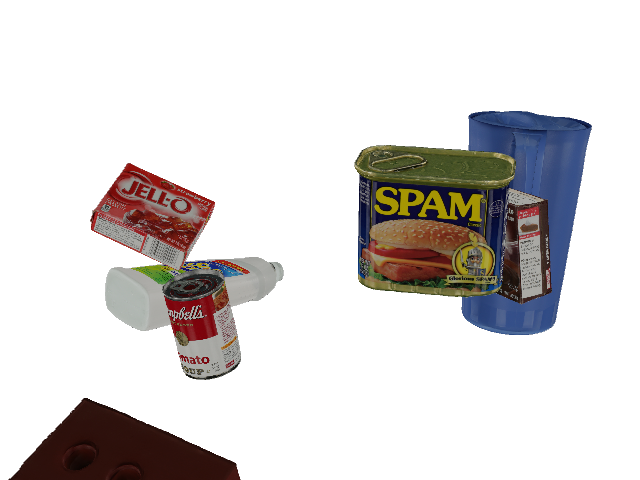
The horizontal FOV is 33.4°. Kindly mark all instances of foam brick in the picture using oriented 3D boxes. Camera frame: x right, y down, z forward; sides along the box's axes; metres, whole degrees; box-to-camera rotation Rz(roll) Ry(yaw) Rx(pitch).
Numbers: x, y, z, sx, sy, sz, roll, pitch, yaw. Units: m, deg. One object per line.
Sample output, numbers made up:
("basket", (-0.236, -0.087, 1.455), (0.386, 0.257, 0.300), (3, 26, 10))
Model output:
("foam brick", (-0.075, 0.110, 0.426), (0.078, 0.051, 0.052), (18, 44, 23))

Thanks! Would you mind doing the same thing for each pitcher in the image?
("pitcher", (0.220, -0.020, 1.190), (0.149, 0.243, 0.145), (-7, 18, -34))

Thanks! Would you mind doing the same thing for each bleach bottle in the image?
("bleach bottle", (-0.157, 0.059, 1.439), (0.250, 0.068, 0.103), (-11, 26, -43))

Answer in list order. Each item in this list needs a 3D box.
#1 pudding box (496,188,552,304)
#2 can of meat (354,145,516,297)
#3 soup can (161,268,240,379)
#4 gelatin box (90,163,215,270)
("pudding box", (0.159, -0.002, 0.958), (0.039, 0.090, 0.114), (-15, 18, -24))
("can of meat", (0.073, -0.012, 0.700), (0.102, 0.084, 0.057), (5, 24, 11))
("soup can", (-0.128, 0.091, 1.157), (0.068, 0.102, 0.068), (-8, 24, 4))
("gelatin box", (-0.148, -0.023, 0.944), (0.089, 0.030, 0.073), (25, 42, -1))
